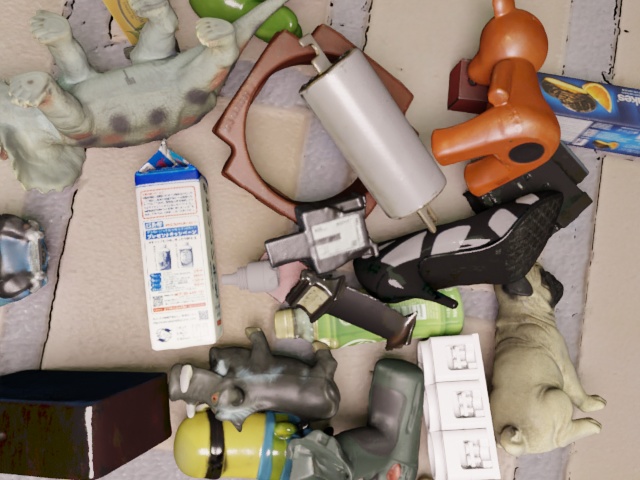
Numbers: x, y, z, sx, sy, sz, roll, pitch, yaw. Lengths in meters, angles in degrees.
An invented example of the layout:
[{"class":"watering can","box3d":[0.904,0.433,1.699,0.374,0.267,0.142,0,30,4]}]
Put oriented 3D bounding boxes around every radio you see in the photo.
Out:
[{"class":"radio","box3d":[-0.277,0.182,0.556,0.230,0.131,0.073,-4,88,21]}]

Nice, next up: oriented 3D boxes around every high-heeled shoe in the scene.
[{"class":"high-heeled shoe","box3d":[0.161,-0.001,0.629,0.249,0.145,0.086,-34,127,-25]}]

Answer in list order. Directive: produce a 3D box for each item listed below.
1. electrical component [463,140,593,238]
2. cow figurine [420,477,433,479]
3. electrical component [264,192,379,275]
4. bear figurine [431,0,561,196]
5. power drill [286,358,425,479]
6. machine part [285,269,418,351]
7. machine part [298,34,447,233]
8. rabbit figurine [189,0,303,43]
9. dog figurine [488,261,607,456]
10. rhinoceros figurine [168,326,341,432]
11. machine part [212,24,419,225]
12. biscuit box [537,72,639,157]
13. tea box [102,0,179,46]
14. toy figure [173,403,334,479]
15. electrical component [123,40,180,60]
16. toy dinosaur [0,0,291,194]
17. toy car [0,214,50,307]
[{"class":"electrical component","box3d":[0.267,-0.061,0.678,0.134,0.058,0.115,-43,92,-5]},{"class":"cow figurine","box3d":[0.198,0.326,0.645,0.167,0.068,0.098,43,79,-4]},{"class":"electrical component","box3d":[-0.001,-0.002,0.579,0.119,0.048,0.074,-19,104,-9]},{"class":"bear figurine","box3d":[0.198,-0.170,0.609,0.132,0.120,0.196,-23,57,35]},{"class":"power drill","box3d":[0.047,0.251,0.571,0.086,0.207,0.231,15,98,39]},{"class":"machine part","box3d":[0.034,0.076,0.579,0.139,0.084,0.039,23,51,-6]},{"class":"machine part","box3d":[0.056,-0.108,0.559,0.079,0.079,0.243,-40,105,-5]},{"class":"rabbit figurine","box3d":[-0.073,-0.312,0.657,0.170,0.121,0.159,-33,97,13]},{"class":"dog figurine","box3d":[0.229,0.126,0.615,0.121,0.172,0.190,-20,87,32]},{"class":"rhinoceros figurine","box3d":[-0.071,0.162,0.602,0.190,0.073,0.112,7,43,0]},{"class":"machine part","box3d":[-0.006,-0.123,0.626,0.201,0.087,0.201,33,92,-16]},{"class":"biscuit box","box3d":[0.351,-0.156,0.680,0.203,0.059,0.063,8,68,-5]},{"class":"tea box","box3d":[-0.218,-0.303,0.601,0.068,0.169,0.098,-20,87,-6]},{"class":"toy figure","box3d":[-0.076,0.236,0.620,0.180,0.089,0.082,11,85,-3]},{"class":"electrical component","box3d":[-0.194,-0.222,0.671,0.094,0.021,0.063,-11,87,-4]},{"class":"toy dinosaur","box3d":[-0.204,-0.165,0.604,0.405,0.192,0.131,-16,72,-15]},{"class":"toy car","box3d":[-0.367,0.024,0.604,0.162,0.103,0.109,-9,85,7]}]
